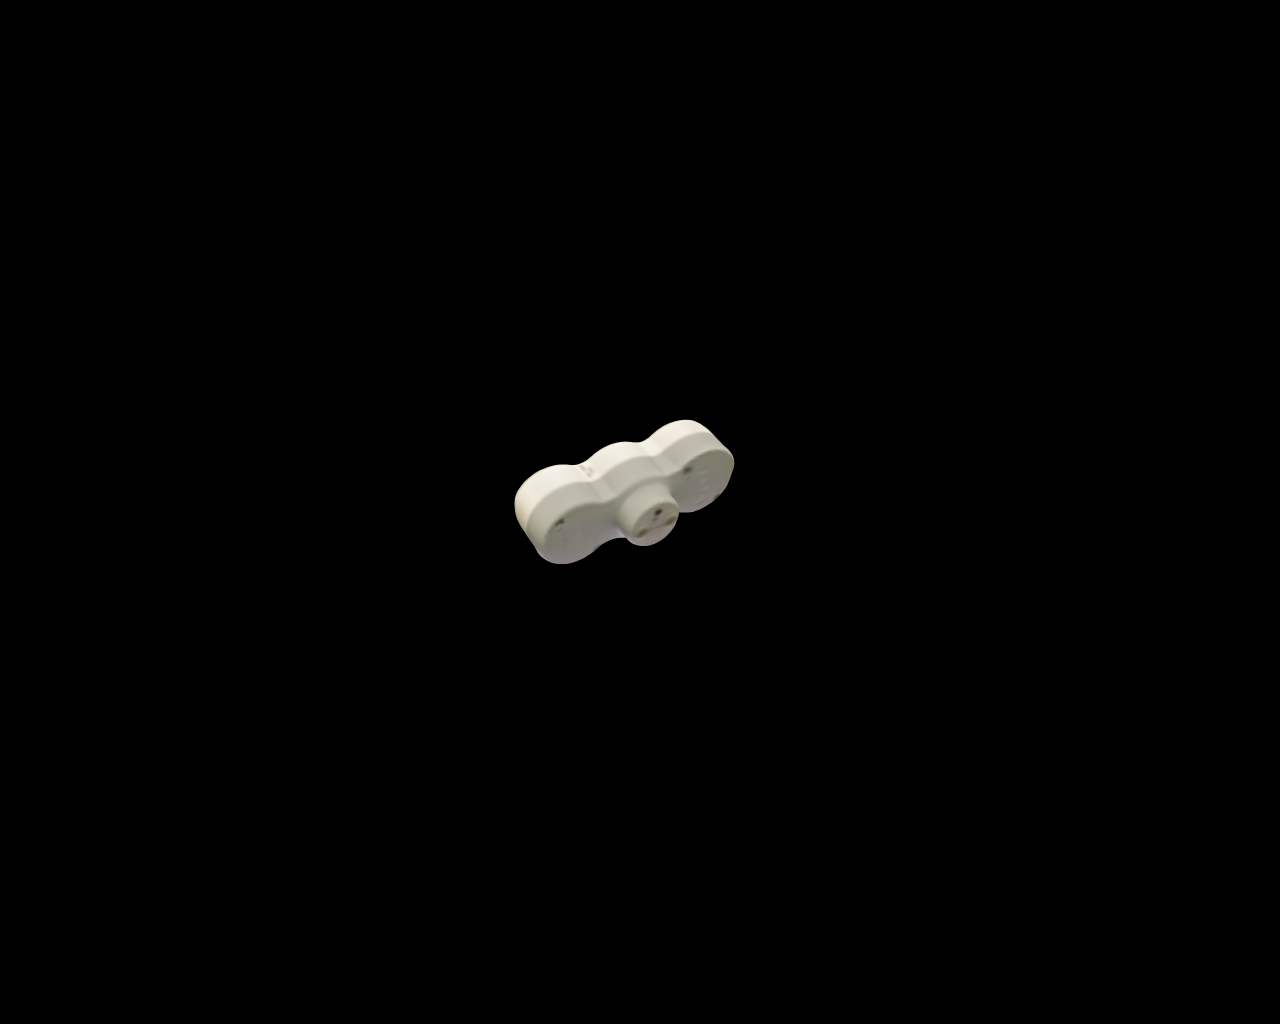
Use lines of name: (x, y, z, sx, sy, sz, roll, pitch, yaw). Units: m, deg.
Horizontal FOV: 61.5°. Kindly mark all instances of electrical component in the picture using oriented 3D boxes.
electrical component: (0.001, -0.003, 0.650, 0.138, 0.052, 0.074, -22, 49, -21)
